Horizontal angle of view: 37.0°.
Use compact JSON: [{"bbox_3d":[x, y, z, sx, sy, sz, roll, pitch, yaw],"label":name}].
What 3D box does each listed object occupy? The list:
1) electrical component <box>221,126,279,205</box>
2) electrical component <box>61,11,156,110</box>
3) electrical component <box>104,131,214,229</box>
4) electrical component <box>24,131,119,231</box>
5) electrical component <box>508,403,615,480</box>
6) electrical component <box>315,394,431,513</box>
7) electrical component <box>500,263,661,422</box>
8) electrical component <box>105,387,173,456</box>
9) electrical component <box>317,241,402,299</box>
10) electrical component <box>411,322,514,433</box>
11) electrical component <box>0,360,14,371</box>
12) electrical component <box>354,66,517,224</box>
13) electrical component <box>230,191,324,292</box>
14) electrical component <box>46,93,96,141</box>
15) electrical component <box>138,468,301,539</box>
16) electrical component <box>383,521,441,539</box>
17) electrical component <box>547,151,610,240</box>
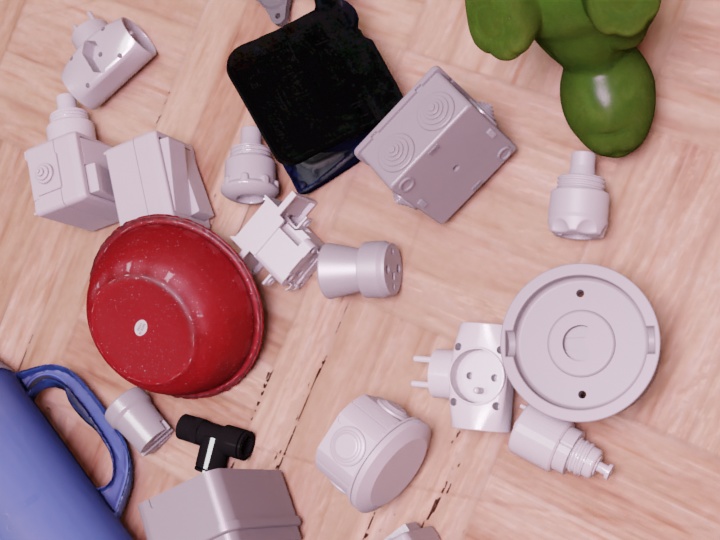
[{"bbox_3d":[-0.091,-0.088,0.891,0.048,0.048,0.062,-7,73,22],"label":"electrical component"},{"bbox_3d":[-0.234,-0.198,0.969,0.077,0.043,0.079,-39,70,14],"label":"electrical component"},{"bbox_3d":[-0.166,-0.062,0.909,0.061,0.062,0.096,-19,75,20],"label":"electrical component"},{"bbox_3d":[-0.239,-0.077,0.924,0.061,0.096,0.061,-18,76,19],"label":"electrical component"},{"bbox_3d":[0.142,0.125,0.761,0.078,0.040,0.040,26,93,24],"label":"electrical component"},{"bbox_3d":[0.010,0.134,0.796,0.051,0.080,0.080,35,97,29],"label":"electrical component"},{"bbox_3d":[0.158,0.053,0.752,0.108,0.060,0.108,-4,79,22],"label":"electrical component"},{"bbox_3d":[-0.185,0.128,0.903,0.046,0.040,0.040,45,101,17],"label":"electrical component"},{"bbox_3d":[0.000,0.000,0.838,0.055,0.045,0.045,-2,82,22],"label":"electrical component"},{"bbox_3d":[0.075,0.078,0.794,0.079,0.044,0.077,3,84,24],"label":"electrical component"},{"bbox_3d":[-0.347,0.098,0.969,0.047,0.055,0.055,33,96,27],"label":"electrical component"},{"bbox_3d":[0.059,-0.089,0.798,0.099,0.100,0.048,-46,55,11],"label":"electrical component"},{"bbox_3d":[-0.062,-0.021,0.870,0.064,0.042,0.081,44,101,19],"label":"electrical component"},{"bbox_3d":[-0.262,-0.128,0.971,0.043,0.043,0.062,-17,75,20],"label":"electrical component"},{"bbox_3d":[-0.104,0.192,0.818,0.078,0.113,0.057,-28,69,17],"label":"electrical component"},{"bbox_3d":[0.016,0.231,0.788,0.096,0.062,0.061,-33,71,16],"label":"electrical component"},{"bbox_3d":[0.159,-0.054,0.778,0.043,0.043,0.062,3,82,24],"label":"electrical component"}]
